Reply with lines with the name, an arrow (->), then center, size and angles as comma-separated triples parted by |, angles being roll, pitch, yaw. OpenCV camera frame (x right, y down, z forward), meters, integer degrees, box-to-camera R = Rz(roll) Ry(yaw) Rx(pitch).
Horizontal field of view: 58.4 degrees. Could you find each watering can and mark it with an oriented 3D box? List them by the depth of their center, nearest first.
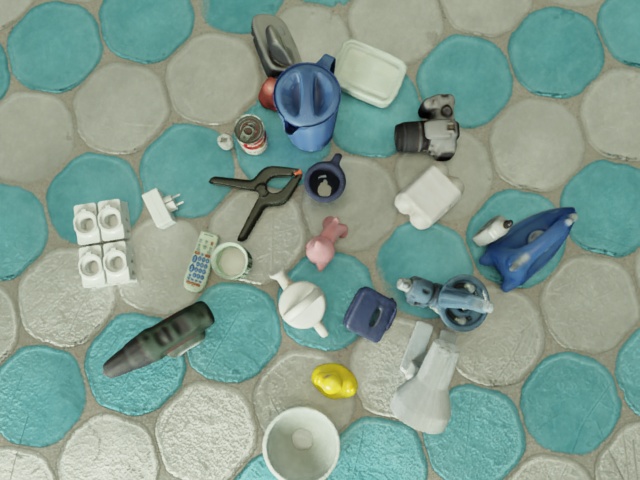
watering can -> -0.043, 0.133, 1.211 | 0.173, 0.194, 0.101 | 30, 85, 3

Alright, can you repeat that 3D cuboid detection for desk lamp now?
desk lamp -> 0.224, 0.277, 1.186 | 0.118, 0.213, 0.203 | 20, 85, 3

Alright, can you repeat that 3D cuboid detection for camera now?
camera -> 0.239, -0.254, 1.294 | 0.137, 0.101, 0.143 | -4, 84, 0

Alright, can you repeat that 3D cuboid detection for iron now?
iron -> 0.481, -0.001, 1.248 | 0.258, 0.141, 0.118 | -39, 85, -3

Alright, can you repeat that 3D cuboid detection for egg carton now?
egg carton -> 0.248, -0.100, 1.295 | 0.107, 0.069, 0.150 | 45, 86, 4

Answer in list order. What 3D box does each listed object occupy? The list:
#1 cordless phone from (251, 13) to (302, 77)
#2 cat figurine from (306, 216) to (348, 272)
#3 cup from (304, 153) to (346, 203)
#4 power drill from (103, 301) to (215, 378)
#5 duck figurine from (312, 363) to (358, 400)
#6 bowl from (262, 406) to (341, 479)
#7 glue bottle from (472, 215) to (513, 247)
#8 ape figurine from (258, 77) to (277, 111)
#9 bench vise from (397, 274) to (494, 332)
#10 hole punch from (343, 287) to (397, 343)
cordless phone -> -0.102, -0.454, 1.274 | 0.094, 0.185, 0.147 | -25, 85, -2
cat figurine -> 0.012, 0.005, 1.262 | 0.067, 0.118, 0.128 | 29, 85, 3
cup -> 0.017, -0.135, 1.287 | 0.091, 0.095, 0.118 | 26, 85, 3
power drill -> -0.319, 0.208, 1.198 | 0.229, 0.208, 0.075 | -33, 85, -3
duck figurine -> 0.032, 0.312, 1.247 | 0.104, 0.086, 0.077 | 19, 85, 2
bowl -> -0.039, 0.439, 1.241 | 0.167, 0.075, 0.167 | 0, 84, 0
glue bottle -> 0.383, -0.025, 1.235 | 0.078, 0.173, 0.037 | -43, 85, -3
ape figurine -> -0.106, -0.339, 1.309 | 0.076, 0.092, 0.078 | -10, 84, 0
bench vise -> 0.268, 0.132, 1.197 | 0.207, 0.220, 0.121 | -1, 84, 1
hole punch -> 0.113, 0.163, 1.259 | 0.101, 0.091, 0.109 | 26, 85, 3
